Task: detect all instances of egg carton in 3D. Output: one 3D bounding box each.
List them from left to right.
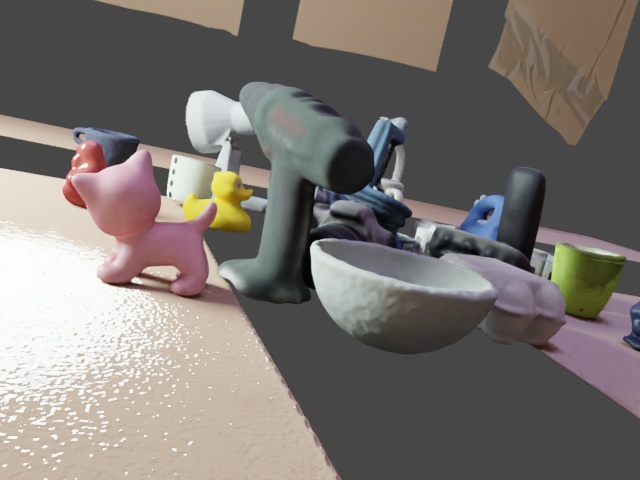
[{"bbox_3d":[0.194,0.063,0.641,0.107,0.069,0.149,7,11,-30],"label":"egg carton"}]

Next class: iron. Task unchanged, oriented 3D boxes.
[{"bbox_3d":[0.332,-0.029,1.139,0.119,0.141,0.258,11,10,-9],"label":"iron"}]

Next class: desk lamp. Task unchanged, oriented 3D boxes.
[{"bbox_3d":[-0.166,-0.177,1.125,0.203,0.213,0.118,15,10,12],"label":"desk lamp"}]

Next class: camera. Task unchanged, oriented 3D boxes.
[{"bbox_3d":[0.006,0.002,0.651,0.143,0.101,0.137,16,10,16],"label":"camera"}]

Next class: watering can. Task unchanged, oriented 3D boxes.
[{"bbox_3d":[0.100,-0.098,1.074,0.172,0.194,0.101,20,12,38],"label":"watering can"}]

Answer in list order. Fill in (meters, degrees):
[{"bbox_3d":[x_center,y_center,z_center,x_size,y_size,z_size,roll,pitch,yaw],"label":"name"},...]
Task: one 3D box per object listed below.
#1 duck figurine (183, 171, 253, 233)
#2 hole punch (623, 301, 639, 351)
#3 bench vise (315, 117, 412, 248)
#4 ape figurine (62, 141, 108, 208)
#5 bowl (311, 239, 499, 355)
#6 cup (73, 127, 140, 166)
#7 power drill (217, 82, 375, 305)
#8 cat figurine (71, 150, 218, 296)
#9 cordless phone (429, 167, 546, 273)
[{"bbox_3d":[-0.149,-0.061,0.861,0.105,0.086,0.077,10,10,-18],"label":"duck figurine"},{"bbox_3d":[0.438,0.100,0.681,0.101,0.091,0.108,6,12,-35],"label":"hole punch"},{"bbox_3d":[0.069,-0.074,0.820,0.121,0.220,0.208,17,10,23],"label":"bench vise"},{"bbox_3d":[-0.323,-0.093,0.797,0.076,0.092,0.078,15,10,13],"label":"ape figurine"},{"bbox_3d":[0.066,0.055,0.505,0.167,0.075,0.167,12,10,-2],"label":"bowl"},{"bbox_3d":[-0.388,-0.148,1.021,0.117,0.095,0.092,13,10,1],"label":"cup"},{"bbox_3d":[-0.040,-0.052,0.579,0.076,0.208,0.228,6,12,-36],"label":"power drill"},{"bbox_3d":[-0.155,-0.020,0.517,0.128,0.118,0.067,10,10,-13],"label":"cat figurine"},{"bbox_3d":[0.228,-0.012,0.775,0.147,0.185,0.094,21,13,40],"label":"cordless phone"}]
